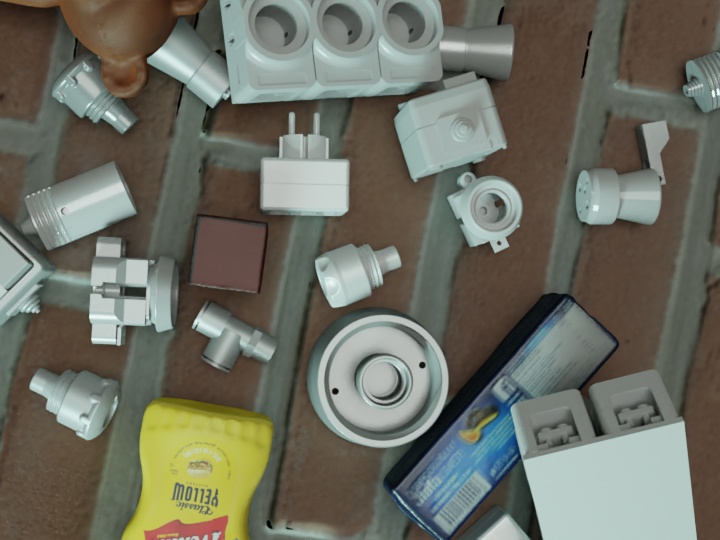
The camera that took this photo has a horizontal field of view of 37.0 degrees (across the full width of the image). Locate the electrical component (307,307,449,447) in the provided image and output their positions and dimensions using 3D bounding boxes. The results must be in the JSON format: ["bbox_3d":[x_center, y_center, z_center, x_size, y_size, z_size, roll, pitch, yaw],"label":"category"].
[{"bbox_3d":[0.015,0.082,0.809,0.108,0.060,0.108,0,89,-6],"label":"electrical component"}]

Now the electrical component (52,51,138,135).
[{"bbox_3d":[-0.194,-0.129,0.801,0.062,0.048,0.048,45,84,-11],"label":"electrical component"}]

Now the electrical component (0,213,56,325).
[{"bbox_3d":[-0.270,-0.003,0.780,0.096,0.061,0.061,44,85,-3],"label":"electrical component"}]

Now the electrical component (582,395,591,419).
[{"bbox_3d":[0.168,0.125,0.829,0.047,0.055,0.055,34,85,-1],"label":"electrical component"}]

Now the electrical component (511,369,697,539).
[{"bbox_3d":[0.178,0.162,0.774,0.105,0.060,0.186,-15,127,5],"label":"electrical component"}]

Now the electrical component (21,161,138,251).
[{"bbox_3d":[-0.211,-0.046,0.796,0.081,0.043,0.043,-23,91,-6],"label":"electrical component"}]

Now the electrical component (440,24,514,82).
[{"bbox_3d":[0.084,-0.170,0.834,0.065,0.044,0.044,4,88,-1],"label":"electrical component"}]

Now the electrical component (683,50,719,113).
[{"bbox_3d":[0.296,-0.155,0.855,0.081,0.043,0.043,-21,91,-6],"label":"electrical component"}]

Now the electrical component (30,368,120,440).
[{"bbox_3d":[-0.212,0.093,0.793,0.062,0.048,0.048,25,86,2],"label":"electrical component"}]

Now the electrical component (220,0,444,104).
[{"bbox_3d":[-0.020,-0.176,0.794,0.150,0.062,0.089,-7,89,-21],"label":"electrical component"}]

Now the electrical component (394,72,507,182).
[{"bbox_3d":[0.066,-0.108,0.801,0.062,0.096,0.061,-18,91,-6],"label":"electrical component"}]

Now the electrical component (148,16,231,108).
[{"bbox_3d":[-0.123,-0.154,0.811,0.065,0.044,0.044,39,85,-9],"label":"electrical component"}]

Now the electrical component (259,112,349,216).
[{"bbox_3d":[-0.043,-0.081,0.814,0.066,0.047,0.076,1,88,-6],"label":"electrical component"}]

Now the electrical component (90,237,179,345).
[{"bbox_3d":[-0.165,0.016,0.793,0.057,0.058,0.078,3,88,-3],"label":"electrical component"}]

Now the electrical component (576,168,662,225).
[{"bbox_3d":[0.202,-0.058,0.841,0.055,0.045,0.045,0,88,-6],"label":"electrical component"}]

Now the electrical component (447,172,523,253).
[{"bbox_3d":[0.097,-0.046,0.824,0.048,0.055,0.066,-25,91,-6],"label":"electrical component"}]

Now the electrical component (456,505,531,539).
[{"bbox_3d":[0.095,0.227,0.806,0.083,0.076,0.047,-40,93,-6],"label":"electrical component"}]

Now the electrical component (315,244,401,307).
[{"bbox_3d":[0.000,0.000,0.819,0.062,0.043,0.043,-21,91,-8],"label":"electrical component"}]
